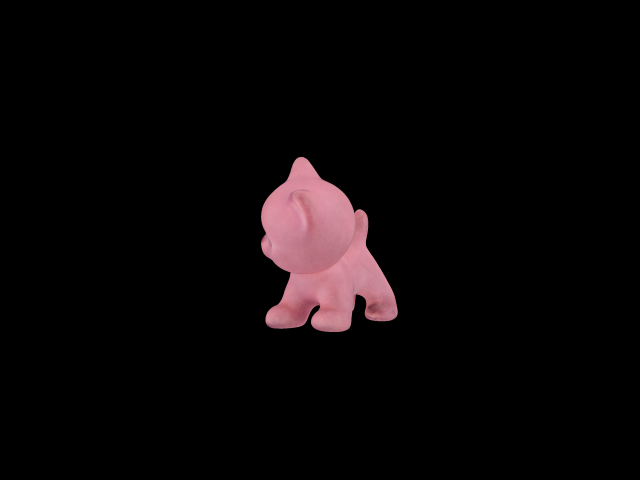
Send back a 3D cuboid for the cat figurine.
[{"bbox_3d":[0.004,0.001,0.400,0.067,0.118,0.128,0,0,32],"label":"cat figurine"}]
